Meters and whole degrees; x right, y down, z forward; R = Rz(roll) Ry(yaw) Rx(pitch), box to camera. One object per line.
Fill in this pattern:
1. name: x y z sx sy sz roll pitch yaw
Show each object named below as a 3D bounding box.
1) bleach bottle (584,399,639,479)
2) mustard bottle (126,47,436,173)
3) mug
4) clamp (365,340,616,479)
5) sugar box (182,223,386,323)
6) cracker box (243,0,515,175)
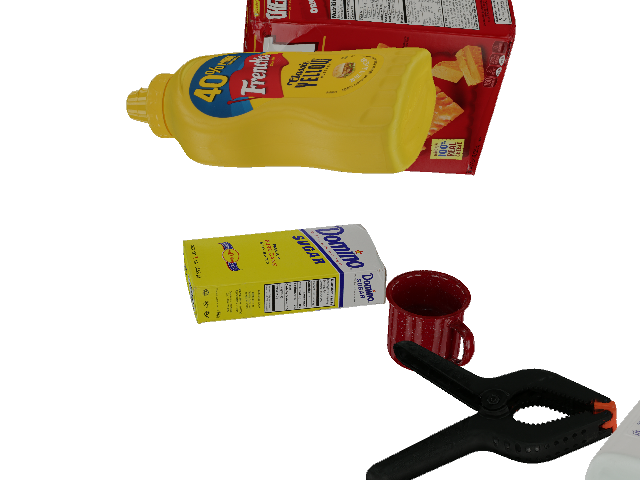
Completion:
1. bleach bottle: 0.248 0.105 0.628 0.103 0.068 0.250 19 29 32
2. mustard bottle: -0.032 -0.082 0.654 0.192 0.058 0.096 3 40 21
3. mug: 0.124 0.097 1.175 0.093 0.081 0.117 -24 40 -35
4. clamp: 0.143 0.156 0.914 0.210 0.036 0.164 4 42 21
5. sugar box: -0.035 0.028 0.989 0.176 0.048 0.093 -8 30 -10
6. cracker box: 0.041 -0.135 0.898 0.213 0.072 0.164 3 -39 -5
